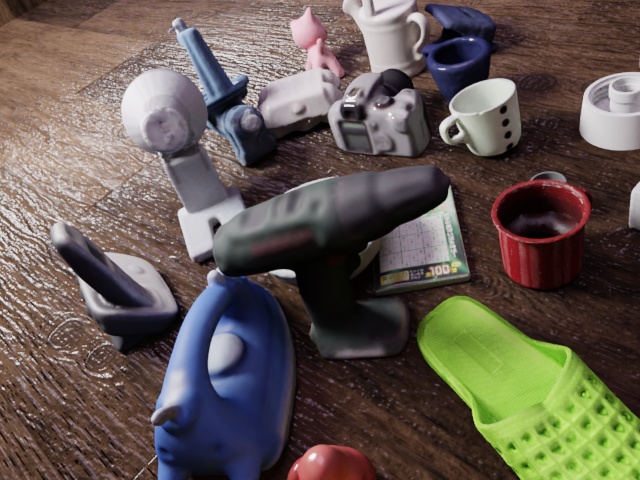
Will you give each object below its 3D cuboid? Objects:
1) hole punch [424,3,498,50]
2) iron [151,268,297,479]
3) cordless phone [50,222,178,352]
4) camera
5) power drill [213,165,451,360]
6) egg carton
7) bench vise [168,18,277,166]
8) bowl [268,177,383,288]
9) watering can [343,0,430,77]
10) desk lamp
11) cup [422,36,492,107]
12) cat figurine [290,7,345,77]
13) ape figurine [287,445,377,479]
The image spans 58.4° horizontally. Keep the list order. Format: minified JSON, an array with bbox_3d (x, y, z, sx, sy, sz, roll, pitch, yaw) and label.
[{"bbox_3d":[0.238,-0.364,0.970,0.101,0.091,0.108,-22,41,0],"label":"hole punch"},{"bbox_3d":[-0.098,0.109,0.570,0.118,0.142,0.258,-9,43,15],"label":"iron"},{"bbox_3d":[-0.261,0.031,0.691,0.094,0.185,0.147,-35,43,-15],"label":"cordless phone"},{"bbox_3d":[0.099,-0.203,0.851,0.142,0.101,0.137,12,51,33],"label":"camera"},{"bbox_3d":[0.023,0.026,0.555,0.229,0.209,0.075,-8,43,16],"label":"power drill"},{"bbox_3d":[-0.033,-0.229,0.960,0.150,0.070,0.107,-15,41,9],"label":"egg carton"},{"bbox_3d":[-0.149,-0.241,0.908,0.206,0.220,0.122,20,56,38],"label":"bench vise"},{"bbox_3d":[0.006,0.002,0.690,0.167,0.075,0.167,-12,42,11],"label":"bowl"},{"bbox_3d":[0.109,-0.376,0.960,0.172,0.194,0.101,7,49,30],"label":"watering can"},{"bbox_3d":[-0.186,-0.115,0.794,0.118,0.214,0.202,-26,41,-5],"label":"desk lamp"},{"bbox_3d":[0.201,-0.242,0.852,0.092,0.095,0.117,-38,43,-18],"label":"cup"},{"bbox_3d":[-0.010,-0.367,1.061,0.067,0.118,0.127,-23,41,-1],"label":"cat figurine"},{"bbox_3d":[0.008,0.197,0.467,0.076,0.092,0.077,-34,42,-13],"label":"ape figurine"}]
